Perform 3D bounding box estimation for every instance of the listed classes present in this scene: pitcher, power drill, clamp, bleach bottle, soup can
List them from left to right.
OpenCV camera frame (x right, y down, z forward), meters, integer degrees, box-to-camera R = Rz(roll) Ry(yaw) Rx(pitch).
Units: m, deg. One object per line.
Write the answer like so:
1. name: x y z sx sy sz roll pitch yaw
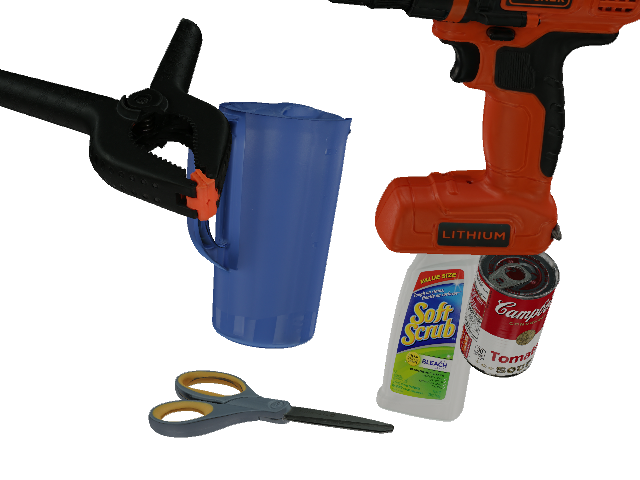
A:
1. clamp: -0.114 -0.087 0.729 0.164 0.036 0.210 -27 48 -26
2. pitcher: -0.056 -0.018 1.081 0.149 0.243 0.145 7 12 3
3. bleach bottle: 0.126 0.072 1.200 0.103 0.251 0.068 9 14 18
4. power drill: 0.077 -0.082 0.584 0.184 0.188 0.057 2 35 -5
5. soup can: 0.161 0.061 0.923 0.068 0.102 0.068 4 41 -3

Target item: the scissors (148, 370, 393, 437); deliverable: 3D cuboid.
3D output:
1. scissors: -0.051 0.138 0.821 0.202 0.016 0.096 12 28 41
